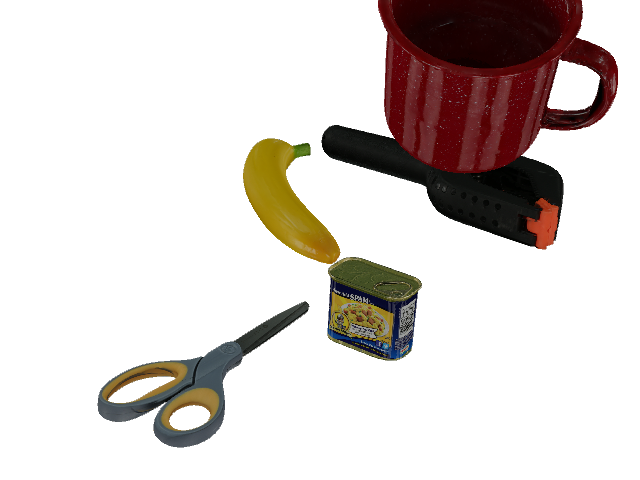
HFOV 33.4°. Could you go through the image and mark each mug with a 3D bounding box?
[{"bbox_3d":[0.084,-0.084,0.515,0.117,0.093,0.081,15,-32,11],"label":"mug"}]

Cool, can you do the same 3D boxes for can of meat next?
[{"bbox_3d":[0.057,0.076,1.173,0.102,0.084,0.057,19,30,29],"label":"can of meat"}]

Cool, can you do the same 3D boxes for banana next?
[{"bbox_3d":[-0.030,-0.043,0.919,0.069,0.037,0.198,-3,34,-7],"label":"banana"}]

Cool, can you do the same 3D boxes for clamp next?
[{"bbox_3d":[0.099,-0.048,0.761,0.164,0.036,0.210,-5,26,-12],"label":"clamp"}]

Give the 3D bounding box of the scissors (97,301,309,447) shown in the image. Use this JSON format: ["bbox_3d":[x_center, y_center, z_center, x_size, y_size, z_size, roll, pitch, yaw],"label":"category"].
[{"bbox_3d":[-0.062,0.096,0.775,0.201,0.016,0.096,-18,36,-33],"label":"scissors"}]
